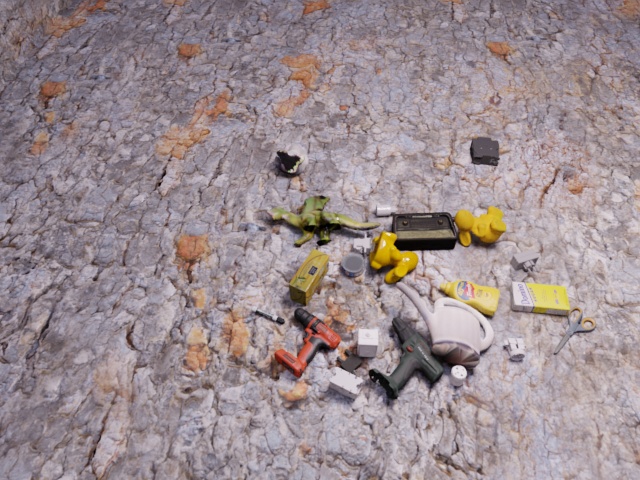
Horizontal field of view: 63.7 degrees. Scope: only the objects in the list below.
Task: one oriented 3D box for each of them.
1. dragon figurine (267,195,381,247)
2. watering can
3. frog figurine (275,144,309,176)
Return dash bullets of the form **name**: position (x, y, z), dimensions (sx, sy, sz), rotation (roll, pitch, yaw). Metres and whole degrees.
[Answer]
- **dragon figurine**: position (0.006, -0.098, 1.942), dimensions (0.410, 0.119, 0.249), rotation (-6, 44, -5)
- **watering can**: position (0.386, 0.268, 1.607), dimensions (0.347, 0.101, 0.230), rotation (21, 45, -5)
- **frog figurine**: position (-0.115, -0.335, 2.149), dimensions (0.137, 0.121, 0.161), rotation (-4, 15, 8)
